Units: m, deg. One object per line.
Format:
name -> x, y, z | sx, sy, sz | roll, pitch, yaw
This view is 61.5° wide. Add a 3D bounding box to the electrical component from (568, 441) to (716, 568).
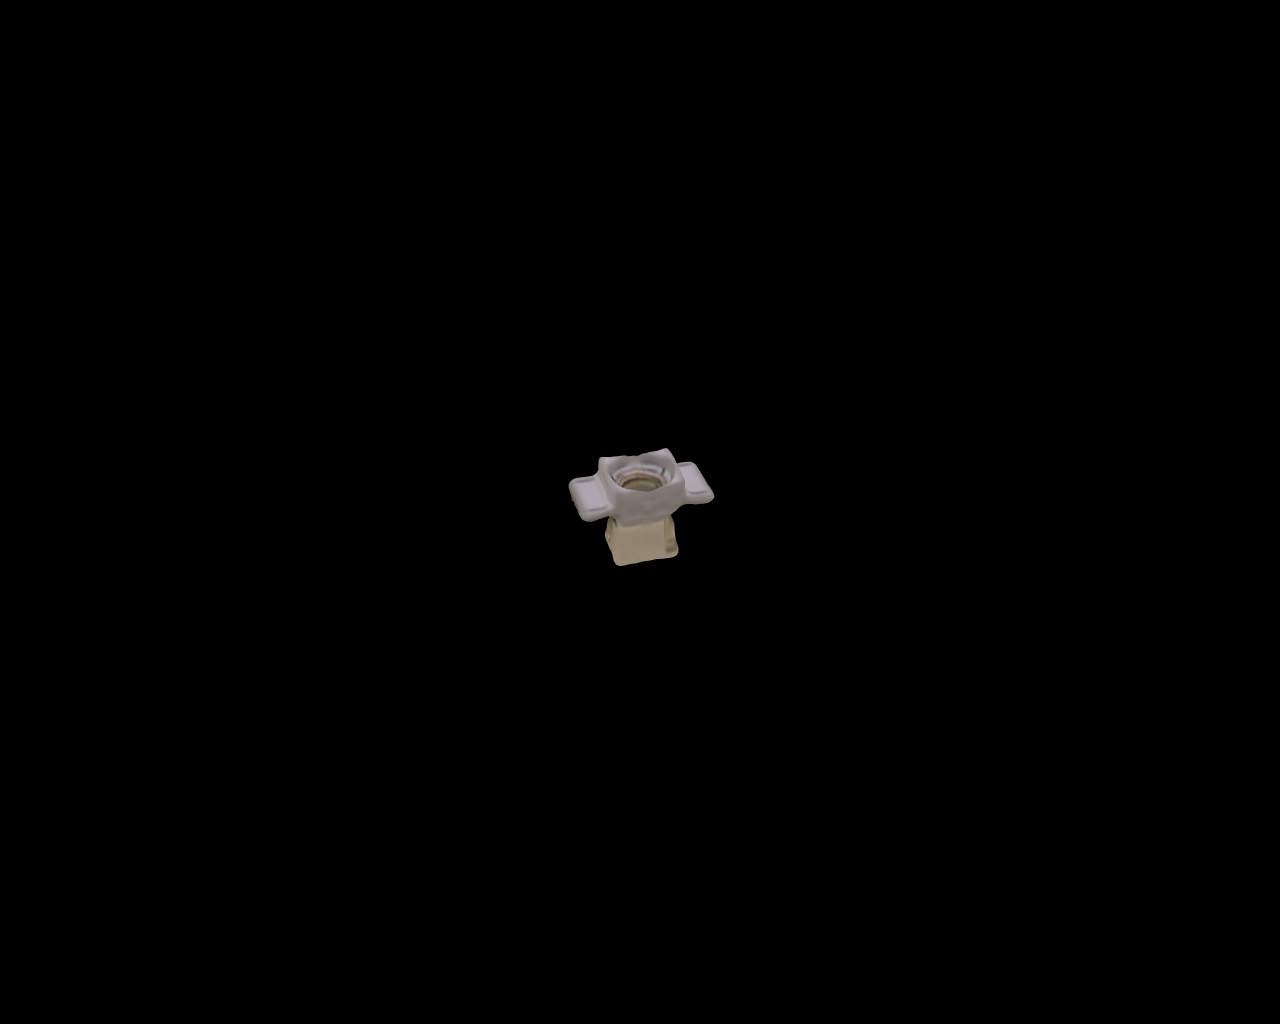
electrical component -> 0.001, -0.003, 0.650 | 0.081, 0.063, 0.042 | -8, 36, -11
